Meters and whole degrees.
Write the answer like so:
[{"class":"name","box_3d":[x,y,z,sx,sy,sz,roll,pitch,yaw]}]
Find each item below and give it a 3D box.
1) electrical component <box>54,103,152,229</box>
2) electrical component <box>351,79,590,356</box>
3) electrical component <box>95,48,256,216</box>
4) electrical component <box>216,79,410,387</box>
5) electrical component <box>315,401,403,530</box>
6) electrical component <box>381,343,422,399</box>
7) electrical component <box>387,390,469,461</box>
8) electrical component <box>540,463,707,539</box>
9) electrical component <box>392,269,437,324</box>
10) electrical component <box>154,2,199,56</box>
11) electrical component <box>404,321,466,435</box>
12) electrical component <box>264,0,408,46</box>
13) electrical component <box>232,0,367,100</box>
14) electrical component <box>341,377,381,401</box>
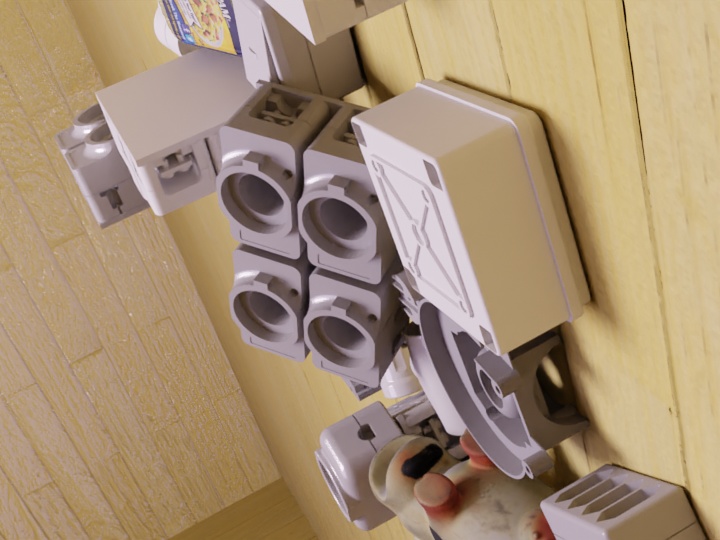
[{"class":"electrical component","box_3d":[-0.145,-0.115,0.869,0.105,0.186,0.060,44,157,58]},{"class":"electrical component","box_3d":[0.053,-0.030,0.532,0.109,0.056,0.108,41,155,61]},{"class":"electrical component","box_3d":[-0.098,-0.109,0.769,0.089,0.150,0.061,53,163,39]},{"class":"electrical component","box_3d":[-0.026,-0.015,0.684,0.105,0.060,0.186,17,136,18]},{"class":"electrical component","box_3d":[0.005,0.151,0.815,0.053,0.059,0.095,54,165,39]},{"class":"electrical component","box_3d":[0.032,0.079,0.897,0.040,0.040,0.046,-167,56,-75]},{"class":"electrical component","box_3d":[0.063,0.155,0.877,0.105,0.060,0.186,62,168,4]},{"class":"electrical component","box_3d":[0.143,0.149,0.556,0.075,0.047,0.083,64,168,-4]},{"class":"electrical component","box_3d":[0.048,0.008,0.658,0.040,0.046,0.040,58,167,22]},{"class":"electrical component","box_3d":[-0.125,-0.223,0.837,0.074,0.052,0.138,38,142,37]},{"class":"electrical component","box_3d":[0.059,0.064,0.738,0.077,0.044,0.079,66,168,-15]},{"class":"electrical component","box_3d":[-0.037,-0.191,0.549,0.150,0.062,0.089,50,162,48]},{"class":"electrical component","box_3d":[-0.045,-0.152,0.670,0.061,0.061,0.096,50,163,47]},{"class":"electrical component","box_3d":[0.000,0.064,0.959,0.089,0.056,0.050,48,161,52]}]
